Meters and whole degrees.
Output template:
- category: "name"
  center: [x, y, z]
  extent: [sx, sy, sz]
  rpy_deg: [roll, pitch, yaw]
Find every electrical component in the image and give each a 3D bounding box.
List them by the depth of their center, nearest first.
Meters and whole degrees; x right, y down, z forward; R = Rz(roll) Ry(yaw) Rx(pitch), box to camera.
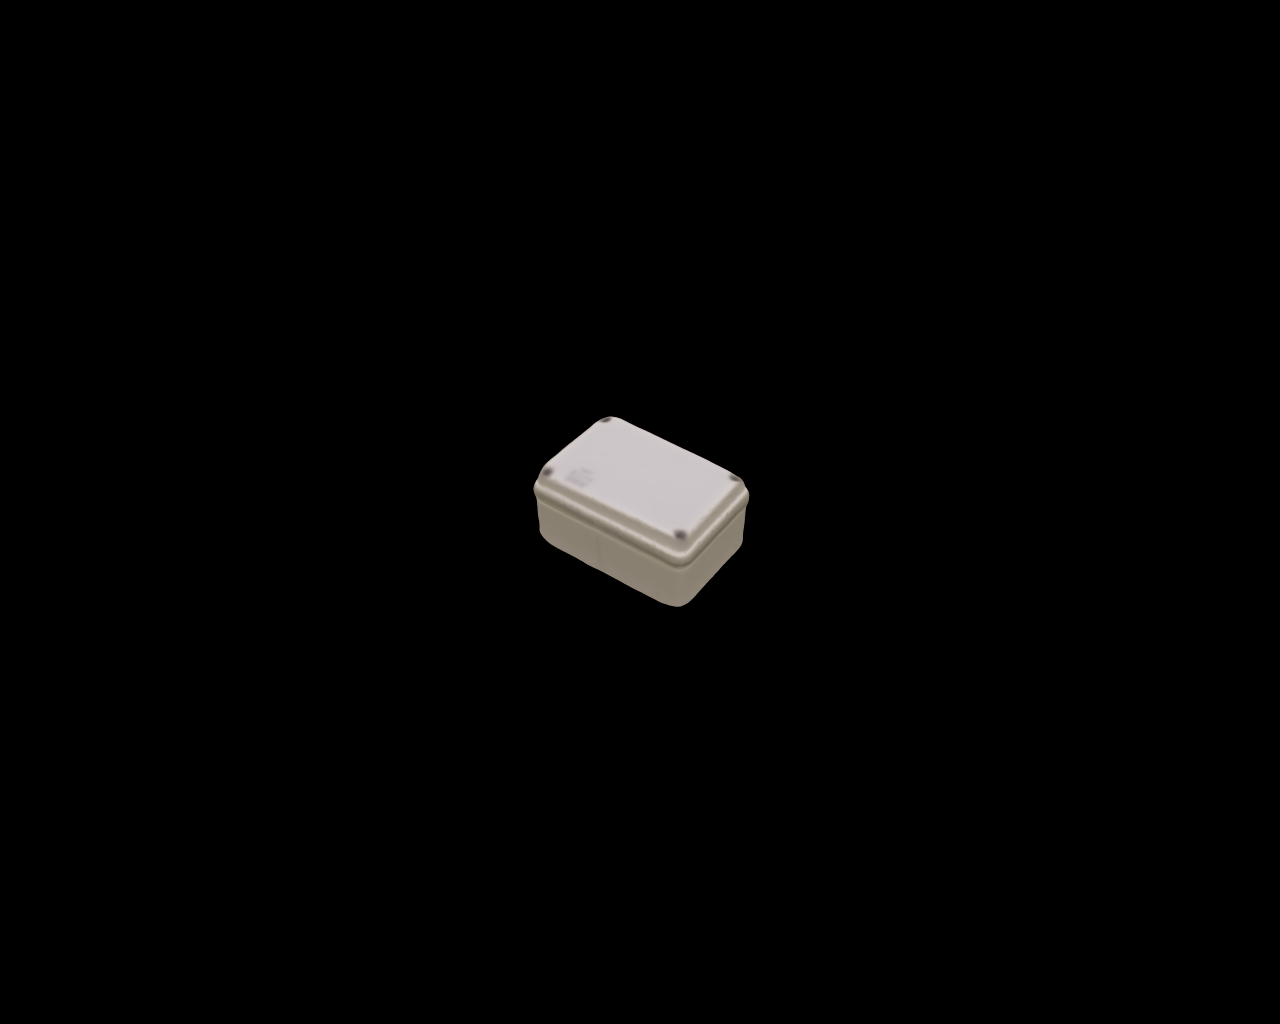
- category: "electrical component"
  center: [0.001, -0.003, 0.650]
  extent: [0.113, 0.057, 0.078]
  rpy_deg: [27, 50, 25]
